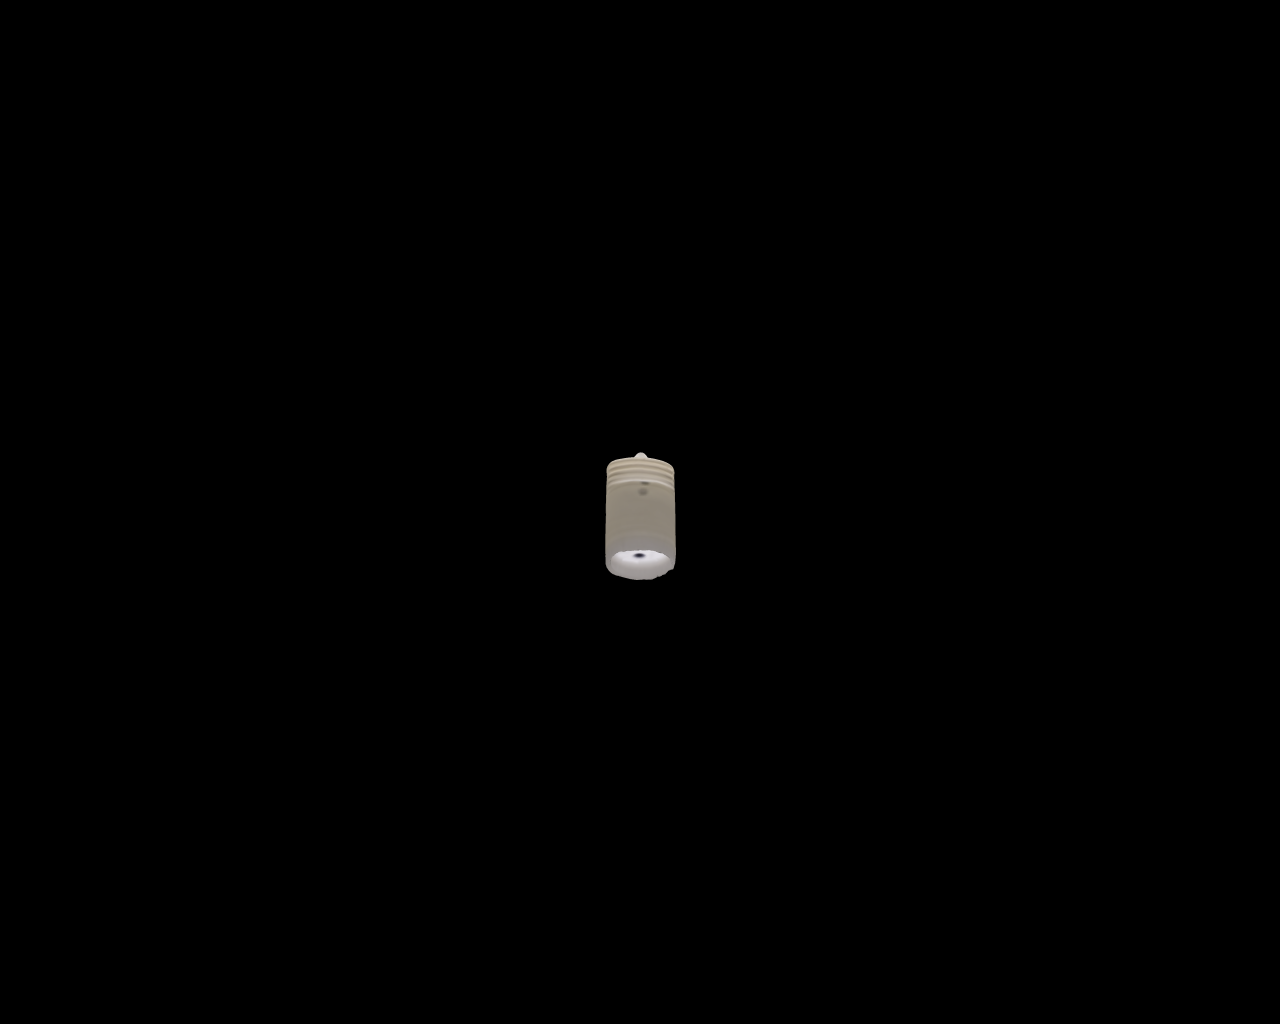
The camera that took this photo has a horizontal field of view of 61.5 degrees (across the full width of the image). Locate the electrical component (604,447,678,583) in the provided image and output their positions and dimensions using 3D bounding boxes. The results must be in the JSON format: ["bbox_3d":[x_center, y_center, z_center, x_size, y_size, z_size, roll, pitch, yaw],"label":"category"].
[{"bbox_3d":[0.001,-0.003,0.650,0.043,0.081,0.043,0,-29,0],"label":"electrical component"}]
